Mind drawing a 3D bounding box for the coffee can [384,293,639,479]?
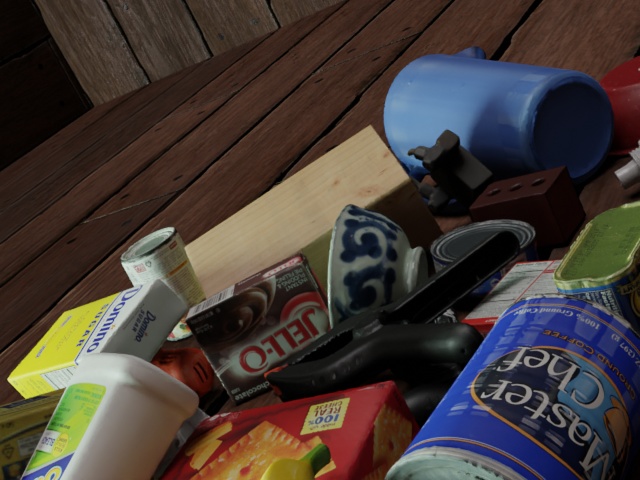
[{"bbox_3d":[0.109,0.108,0.560,0.103,0.103,0.140,-12,23,41],"label":"coffee can"}]

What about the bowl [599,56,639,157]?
[{"bbox_3d":[0.322,-0.143,1.029,0.162,0.055,0.162,-25,18,8],"label":"bowl"}]

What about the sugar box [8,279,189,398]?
[{"bbox_3d":[-0.198,0.093,0.940,0.177,0.048,0.093,-22,27,48],"label":"sugar box"}]

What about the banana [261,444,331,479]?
[{"bbox_3d":[0.014,0.165,0.506,0.069,0.037,0.198,-11,38,-23],"label":"banana"}]

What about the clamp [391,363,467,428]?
[{"bbox_3d":[0.092,0.095,0.734,0.172,0.039,0.120,-20,23,27],"label":"clamp"}]

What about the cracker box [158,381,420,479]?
[{"bbox_3d":[-0.044,0.182,0.630,0.164,0.072,0.213,-16,22,32],"label":"cracker box"}]

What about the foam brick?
[{"bbox_3d":[0.177,-0.024,0.913,0.078,0.051,0.052,-13,22,40],"label":"foam brick"}]

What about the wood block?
[{"bbox_3d":[-0.007,0.001,0.973,0.206,0.090,0.090,-34,45,4],"label":"wood block"}]

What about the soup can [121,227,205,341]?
[{"bbox_3d":[-0.157,0.046,1.128,0.068,0.102,0.068,-25,17,8],"label":"soup can"}]

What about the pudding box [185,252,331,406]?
[{"bbox_3d":[-0.043,0.075,0.901,0.113,0.090,0.039,-26,15,9],"label":"pudding box"}]

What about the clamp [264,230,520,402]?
[{"bbox_3d":[0.051,0.065,0.774,0.210,0.036,0.164,-27,12,35],"label":"clamp"}]

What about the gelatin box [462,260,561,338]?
[{"bbox_3d":[0.156,0.048,0.780,0.073,0.030,0.089,-8,25,49],"label":"gelatin box"}]

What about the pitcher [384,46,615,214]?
[{"bbox_3d":[0.171,-0.108,1.066,0.144,0.149,0.243,-18,17,-21],"label":"pitcher"}]

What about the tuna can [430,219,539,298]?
[{"bbox_3d":[0.135,0.015,0.869,0.086,0.034,0.086,-12,19,4],"label":"tuna can"}]

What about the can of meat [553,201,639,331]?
[{"bbox_3d":[0.195,0.034,0.670,0.058,0.084,0.102,-11,23,41],"label":"can of meat"}]

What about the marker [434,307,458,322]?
[{"bbox_3d":[0.099,0.062,0.844,0.020,0.020,0.121,-25,17,7],"label":"marker"}]

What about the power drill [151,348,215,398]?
[{"bbox_3d":[-0.204,0.163,0.945,0.185,0.057,0.187,-15,22,44],"label":"power drill"}]

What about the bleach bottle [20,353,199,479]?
[{"bbox_3d":[-0.174,0.196,0.684,0.103,0.068,0.250,-7,51,55],"label":"bleach bottle"}]
